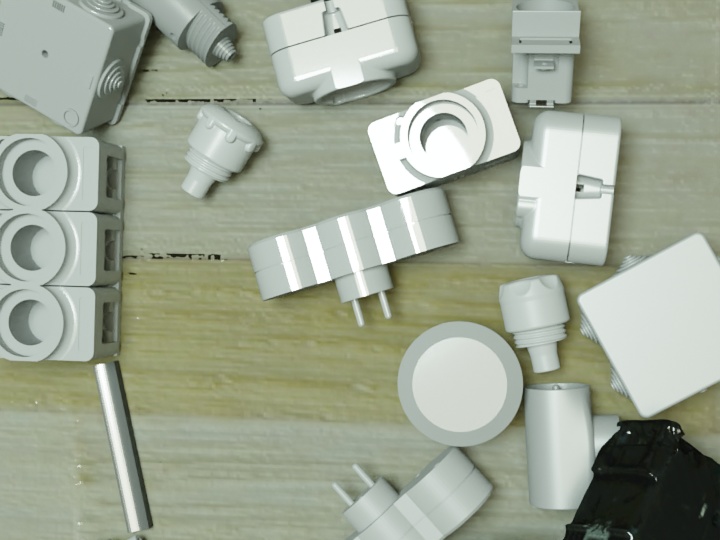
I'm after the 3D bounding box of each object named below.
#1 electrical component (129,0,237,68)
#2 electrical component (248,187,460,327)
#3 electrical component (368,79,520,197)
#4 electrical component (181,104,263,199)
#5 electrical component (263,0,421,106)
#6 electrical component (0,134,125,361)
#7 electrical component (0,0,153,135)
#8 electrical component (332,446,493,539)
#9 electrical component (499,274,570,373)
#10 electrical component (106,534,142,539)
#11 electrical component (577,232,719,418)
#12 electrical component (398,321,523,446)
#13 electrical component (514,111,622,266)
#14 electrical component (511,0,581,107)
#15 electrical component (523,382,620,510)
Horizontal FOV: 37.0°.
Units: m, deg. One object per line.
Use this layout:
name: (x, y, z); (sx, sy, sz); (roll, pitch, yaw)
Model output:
electrical component: (-0.116, -0.174, 0.737); (0.081, 0.043, 0.043); (44, 95, 5)
electrical component: (0.000, 0.000, 0.717); (0.138, 0.052, 0.073); (-17, 88, 7)
electrical component: (0.056, -0.085, 0.708); (0.089, 0.056, 0.050); (-20, 87, 7)
electrical component: (-0.099, -0.079, 0.736); (0.048, 0.048, 0.062); (34, 101, 6)
electrical component: (-0.010, -0.147, 0.718); (0.095, 0.054, 0.059); (-15, 88, 7)
electrical component: (-0.217, -0.015, 0.741); (0.089, 0.062, 0.150); (2, 90, 8)
electrical component: (-0.201, -0.151, 0.730); (0.100, 0.048, 0.099); (30, 119, 7)
electrical component: (0.013, 0.163, 0.715); (0.138, 0.052, 0.073); (-43, 85, 5)
electrical component: (0.117, 0.036, 0.706); (0.043, 0.043, 0.062); (-12, 89, 7)
electrical component: (-0.180, 0.204, 0.750); (0.061, 0.035, 0.035); (-30, 86, 4)
electrical component: (0.198, 0.035, 0.692); (0.100, 0.048, 0.099); (-29, 86, 7)
electrical component: (0.067, 0.073, 0.709); (0.080, 0.051, 0.080); (0, 90, 8)
electrical component: (0.133, -0.053, 0.699); (0.059, 0.054, 0.095); (7, 91, 8)
electrical component: (0.118, -0.142, 0.692); (0.042, 0.081, 0.063); (1, 119, 8)
electrical component: (0.149, 0.113, 0.702); (0.079, 0.043, 0.077); (-3, 90, 7)
